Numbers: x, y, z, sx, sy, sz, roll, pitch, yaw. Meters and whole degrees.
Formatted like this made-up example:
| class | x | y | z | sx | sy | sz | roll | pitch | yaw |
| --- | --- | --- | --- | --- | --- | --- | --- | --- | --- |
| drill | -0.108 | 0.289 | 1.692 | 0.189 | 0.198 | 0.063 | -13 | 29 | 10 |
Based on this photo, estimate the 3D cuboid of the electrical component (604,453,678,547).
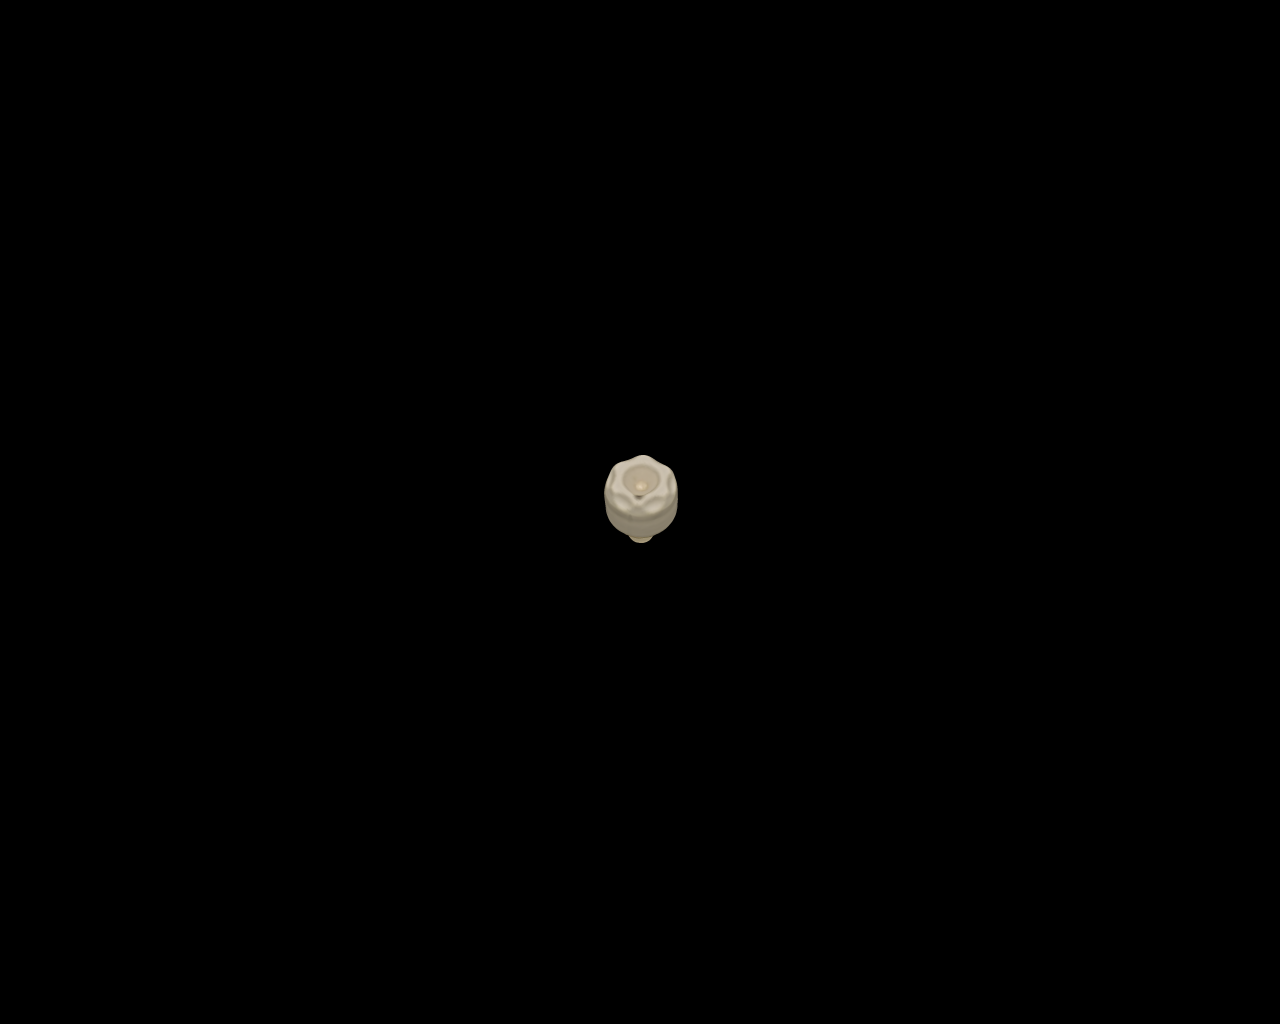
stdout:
| class | x | y | z | sx | sy | sz | roll | pitch | yaw |
| --- | --- | --- | --- | --- | --- | --- | --- | --- | --- |
| electrical component | 0.001 | -0.003 | 0.650 | 0.043 | 0.043 | 0.062 | 0 | -35 | 0 |
